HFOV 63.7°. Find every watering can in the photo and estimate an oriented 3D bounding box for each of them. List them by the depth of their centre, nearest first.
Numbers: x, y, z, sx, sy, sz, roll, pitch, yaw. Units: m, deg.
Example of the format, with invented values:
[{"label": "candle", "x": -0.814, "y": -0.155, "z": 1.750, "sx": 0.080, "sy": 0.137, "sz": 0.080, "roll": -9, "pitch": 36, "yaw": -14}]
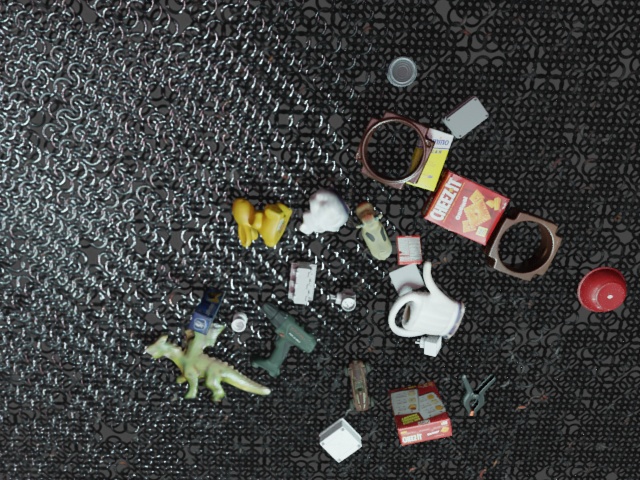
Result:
[{"label": "watering can", "x": 0.350, "y": 0.204, "z": 1.611, "sx": 0.224, "sy": 0.106, "sz": 0.339, "roll": 13, "pitch": 132, "yaw": -10}]

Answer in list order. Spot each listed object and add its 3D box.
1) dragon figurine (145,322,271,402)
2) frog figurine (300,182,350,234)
[{"label": "dragon figurine", "x": -0.361, "y": 0.386, "z": 1.686, "sx": 0.410, "sy": 0.123, "sz": 0.241, "roll": 3, "pitch": 98, "yaw": -4}, {"label": "frog figurine", "x": 0.005, "y": -0.078, "z": 1.553, "sx": 0.160, "sy": 0.125, "sz": 0.135, "roll": -35, "pitch": 124, "yaw": -3}]
